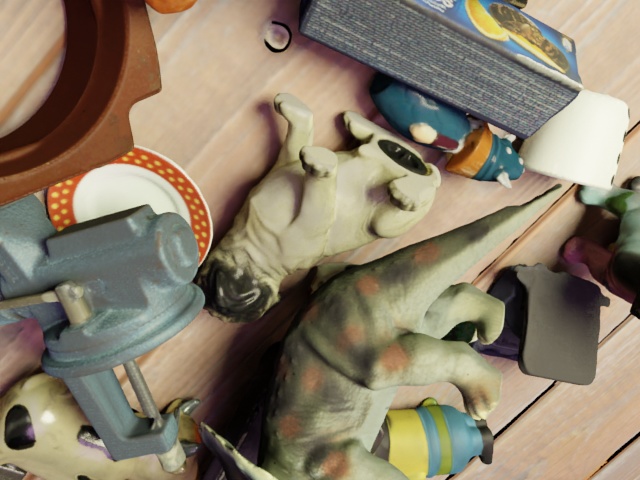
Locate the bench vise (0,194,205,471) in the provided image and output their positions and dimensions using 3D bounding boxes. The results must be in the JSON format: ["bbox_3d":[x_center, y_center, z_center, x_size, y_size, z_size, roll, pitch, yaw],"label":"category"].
[{"bbox_3d":[-0.176,0.078,0.403,0.224,0.129,0.240,-17,108,5],"label":"bench vise"}]

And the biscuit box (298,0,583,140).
[{"bbox_3d":[0.087,-0.148,0.388,0.202,0.059,0.063,21,146,-15],"label":"biscuit box"}]

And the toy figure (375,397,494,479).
[{"bbox_3d":[0.104,0.226,0.609,0.180,0.082,0.089,-8,98,-5],"label":"toy figure"}]

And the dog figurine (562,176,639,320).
[{"bbox_3d":[0.347,0.029,0.503,0.191,0.219,0.108,1,119,-17],"label":"dog figurine"}]

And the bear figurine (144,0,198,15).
[{"bbox_3d":[-0.056,-0.242,0.295,0.120,0.132,0.195,-6,124,-4],"label":"bear figurine"}]

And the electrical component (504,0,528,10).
[{"bbox_3d":[0.111,-0.204,0.415,0.102,0.045,0.078,2,87,-21],"label":"electrical component"}]

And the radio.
[{"bbox_3d":[-0.040,0.224,0.540,0.131,0.073,0.229,28,107,1],"label":"radio"}]

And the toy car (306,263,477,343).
[{"bbox_3d":[0.080,0.072,0.537,0.202,0.056,0.073,12,106,-24],"label":"toy car"}]

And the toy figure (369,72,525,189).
[{"bbox_3d":[0.112,-0.095,0.458,0.154,0.058,0.064,33,84,-24],"label":"toy figure"}]

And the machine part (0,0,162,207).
[{"bbox_3d":[-0.203,-0.122,0.287,0.201,0.087,0.201,-34,128,-36],"label":"machine part"}]

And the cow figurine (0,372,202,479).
[{"bbox_3d":[-0.196,0.183,0.495,0.127,0.086,0.194,-43,119,14],"label":"cow figurine"}]

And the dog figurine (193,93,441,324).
[{"bbox_3d":[-0.003,-0.004,0.460,0.172,0.121,0.190,16,125,-21],"label":"dog figurine"}]

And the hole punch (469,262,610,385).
[{"bbox_3d":[0.235,0.089,0.586,0.142,0.092,0.115,16,81,-21],"label":"hole punch"}]

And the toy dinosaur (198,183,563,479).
[{"bbox_3d":[0.025,0.109,0.422,0.192,0.131,0.404,24,83,3],"label":"toy dinosaur"}]

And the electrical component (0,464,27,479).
[{"bbox_3d":[-0.316,0.217,0.507,0.063,0.021,0.094,34,103,-28],"label":"electrical component"}]
